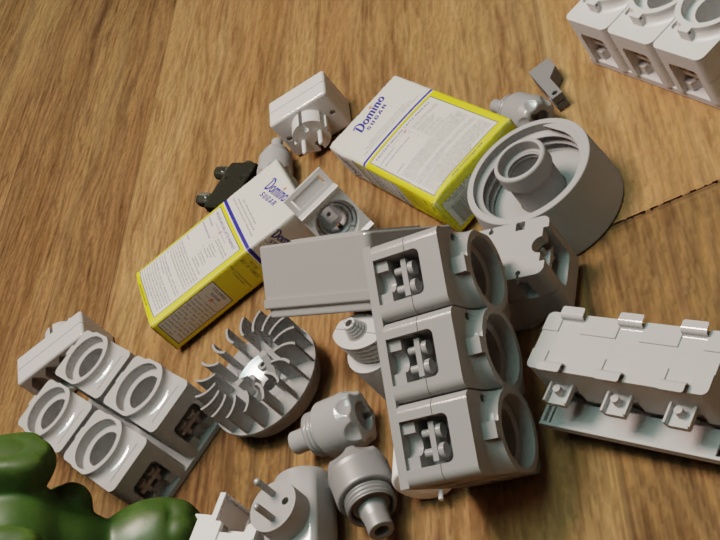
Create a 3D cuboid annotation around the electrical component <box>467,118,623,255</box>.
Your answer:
[{"bbox_3d":[0.130,-0.062,0.787,0.108,0.060,0.108,-25,42,24],"label":"electrical component"}]

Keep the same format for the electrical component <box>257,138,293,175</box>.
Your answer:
[{"bbox_3d":[-0.082,-0.106,1.044,0.035,0.035,0.061,-26,39,22],"label":"electrical component"}]

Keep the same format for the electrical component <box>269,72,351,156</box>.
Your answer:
[{"bbox_3d":[-0.047,-0.139,1.033,0.066,0.047,0.076,-29,40,19],"label":"electrical component"}]

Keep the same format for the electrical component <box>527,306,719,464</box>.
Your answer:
[{"bbox_3d":[0.166,0.061,0.635,0.121,0.063,0.078,6,59,45],"label":"electrical component"}]

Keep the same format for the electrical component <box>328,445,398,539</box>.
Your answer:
[{"bbox_3d":[0.005,0.150,0.715,0.043,0.043,0.062,-37,39,9],"label":"electrical component"}]

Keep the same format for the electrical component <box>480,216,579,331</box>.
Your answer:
[{"bbox_3d":[0.102,0.006,0.751,0.089,0.055,0.050,-14,47,34],"label":"electrical component"}]

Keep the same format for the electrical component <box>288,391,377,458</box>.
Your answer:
[{"bbox_3d":[-0.022,0.115,0.774,0.062,0.043,0.043,-26,41,25],"label":"electrical component"}]

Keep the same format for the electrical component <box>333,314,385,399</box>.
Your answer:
[{"bbox_3d":[0.015,0.059,0.761,0.043,0.081,0.043,-25,41,24],"label":"electrical component"}]

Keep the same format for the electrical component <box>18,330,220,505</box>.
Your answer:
[{"bbox_3d":[-0.210,0.125,0.921,0.186,0.060,0.105,16,67,49],"label":"electrical component"}]

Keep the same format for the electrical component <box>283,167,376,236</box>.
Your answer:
[{"bbox_3d":[-0.024,-0.045,0.905,0.042,0.081,0.064,-43,16,1],"label":"electrical component"}]

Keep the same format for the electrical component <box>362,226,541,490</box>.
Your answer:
[{"bbox_3d":[0.061,0.056,0.668,0.062,0.089,0.150,-18,72,29],"label":"electrical component"}]

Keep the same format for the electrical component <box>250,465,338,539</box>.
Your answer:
[{"bbox_3d":[-0.047,0.166,0.717,0.043,0.079,0.077,-26,41,21],"label":"electrical component"}]

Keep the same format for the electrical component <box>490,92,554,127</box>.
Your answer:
[{"bbox_3d":[0.128,-0.128,0.873,0.035,0.035,0.061,-49,35,-7],"label":"electrical component"}]

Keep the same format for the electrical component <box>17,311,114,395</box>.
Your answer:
[{"bbox_3d":[-0.288,0.076,1.050,0.083,0.047,0.075,-37,38,9],"label":"electrical component"}]

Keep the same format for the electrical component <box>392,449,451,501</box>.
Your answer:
[{"bbox_3d":[0.043,0.115,0.716,0.040,0.040,0.078,-21,43,27],"label":"electrical component"}]

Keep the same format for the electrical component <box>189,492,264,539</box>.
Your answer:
[{"bbox_3d":[-0.088,0.202,0.752,0.064,0.042,0.081,-6,52,37],"label":"electrical component"}]

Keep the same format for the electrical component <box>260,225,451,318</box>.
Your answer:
[{"bbox_3d":[0.000,0.000,0.803,0.109,0.109,0.056,-6,91,39],"label":"electrical component"}]

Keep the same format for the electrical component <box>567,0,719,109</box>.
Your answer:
[{"bbox_3d":[0.239,-0.190,0.808,0.089,0.061,0.150,-46,37,-3],"label":"electrical component"}]
